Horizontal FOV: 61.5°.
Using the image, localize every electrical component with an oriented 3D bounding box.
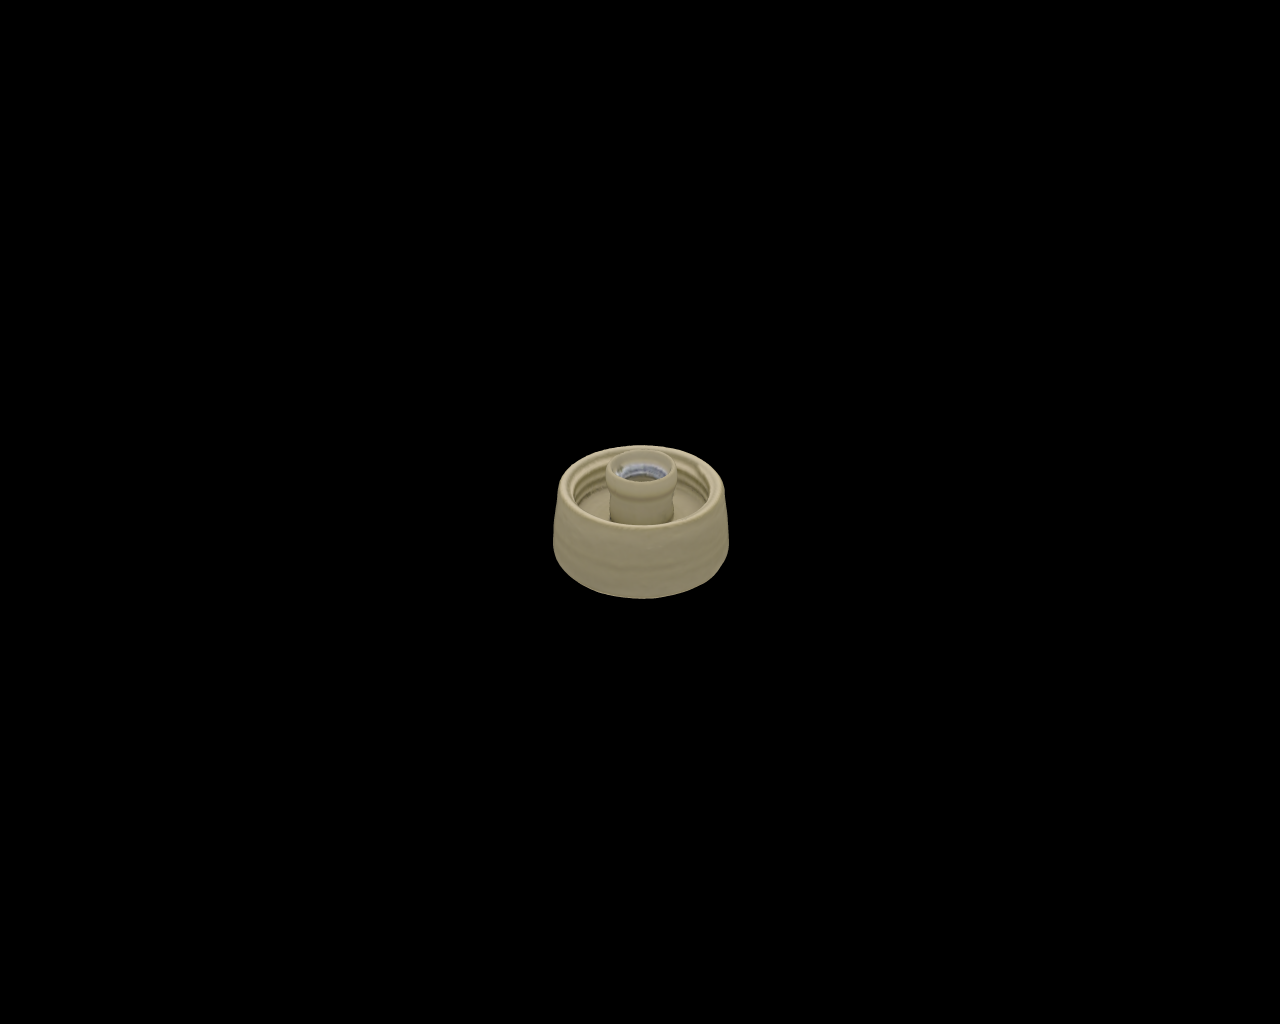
[{"bbox_3d":[0.001,-0.003,0.650,0.108,0.060,0.108,0,31,0],"label":"electrical component"}]
